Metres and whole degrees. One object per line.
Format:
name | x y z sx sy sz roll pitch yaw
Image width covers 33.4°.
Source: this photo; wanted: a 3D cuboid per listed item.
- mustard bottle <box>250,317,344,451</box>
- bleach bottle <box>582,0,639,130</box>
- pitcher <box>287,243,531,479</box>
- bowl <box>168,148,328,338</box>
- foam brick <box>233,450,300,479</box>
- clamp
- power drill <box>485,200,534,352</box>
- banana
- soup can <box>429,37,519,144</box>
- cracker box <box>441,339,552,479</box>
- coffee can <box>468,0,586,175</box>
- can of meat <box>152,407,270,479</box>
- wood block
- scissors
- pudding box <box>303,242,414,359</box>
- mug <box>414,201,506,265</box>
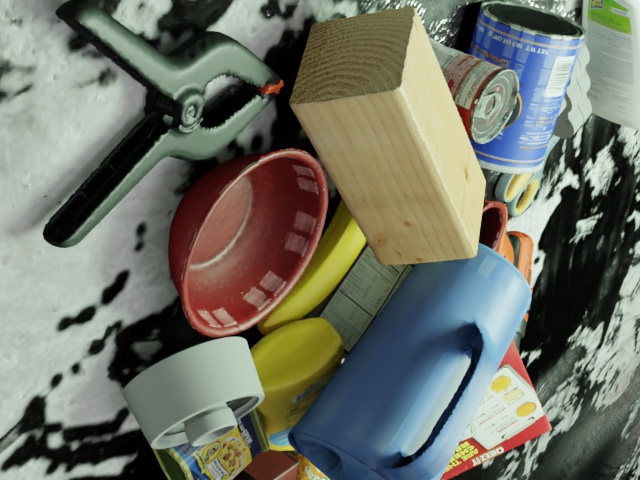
mustard bottle | -0.025 0.151 1.008 0.096 0.058 0.192 -31 151 -19
bleach bottle | 0.338 -0.239 1.170 0.068 0.103 0.251 -46 144 -24
pitcher | 0.094 0.117 0.944 0.242 0.149 0.145 -55 152 -22
bowl | -0.066 -0.007 0.833 0.161 0.055 0.162 -36 142 -34
foam brick | -0.059 0.248 1.067 0.051 0.053 0.078 -28 136 -41
clamp | -0.102 -0.099 0.719 0.209 0.036 0.165 -30 139 -42
power drill | 0.197 0.051 1.217 0.187 0.057 0.184 48 47 -59
banana | 0.008 0.003 0.973 0.069 0.037 0.198 24 96 -43
soup can | 0.113 -0.135 0.937 0.068 0.102 0.068 -36 142 -34
cracker box | 0.144 0.163 1.168 0.164 0.072 0.213 -26 132 4
coffee can | 0.186 -0.148 1.032 0.102 0.103 0.140 -19 131 -48
can of meat | -0.098 0.178 0.945 0.083 0.058 0.102 -42 144 -24
wood block | 0.062 -0.077 0.865 0.206 0.090 0.090 58 35 -45
scissors | 0.274 -0.105 1.284 0.201 0.016 0.096 -44 146 -24
pudding box | 0.044 0.060 1.027 0.090 0.039 0.113 40 76 -23
mug | 0.122 -0.008 1.081 0.117 0.082 0.093 -34 141 -36
